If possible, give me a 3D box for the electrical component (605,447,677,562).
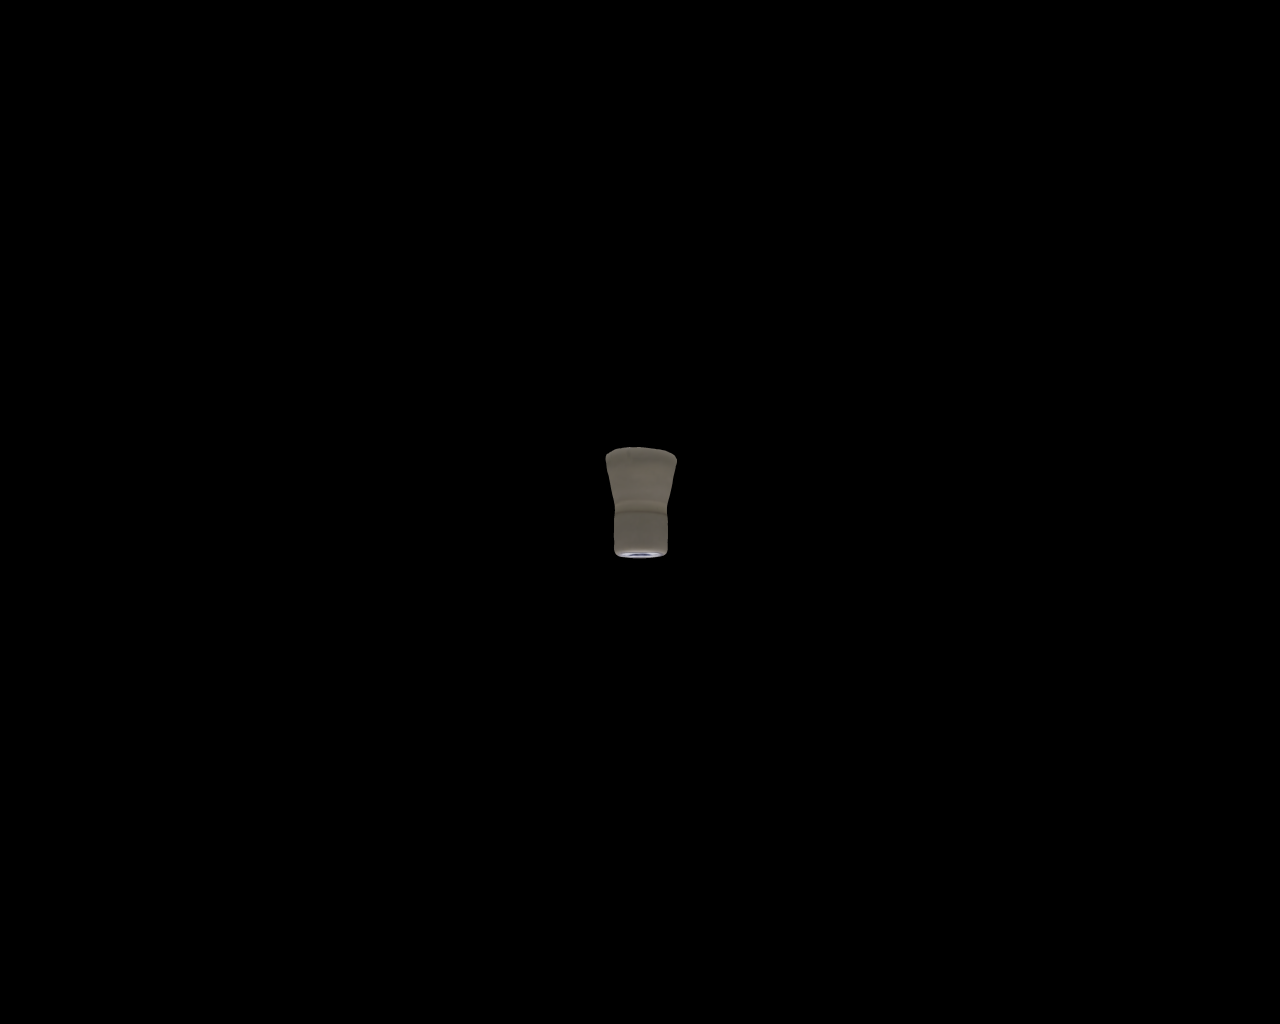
[{"bbox_3d":[0.001,-0.003,0.650,0.044,0.065,0.044,0,-11,0],"label":"electrical component"}]
